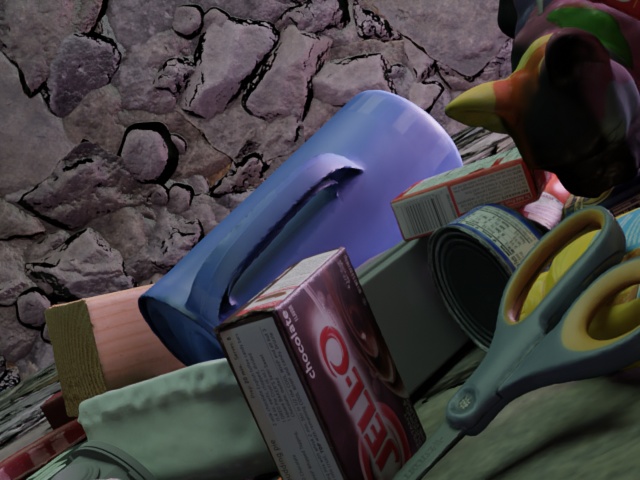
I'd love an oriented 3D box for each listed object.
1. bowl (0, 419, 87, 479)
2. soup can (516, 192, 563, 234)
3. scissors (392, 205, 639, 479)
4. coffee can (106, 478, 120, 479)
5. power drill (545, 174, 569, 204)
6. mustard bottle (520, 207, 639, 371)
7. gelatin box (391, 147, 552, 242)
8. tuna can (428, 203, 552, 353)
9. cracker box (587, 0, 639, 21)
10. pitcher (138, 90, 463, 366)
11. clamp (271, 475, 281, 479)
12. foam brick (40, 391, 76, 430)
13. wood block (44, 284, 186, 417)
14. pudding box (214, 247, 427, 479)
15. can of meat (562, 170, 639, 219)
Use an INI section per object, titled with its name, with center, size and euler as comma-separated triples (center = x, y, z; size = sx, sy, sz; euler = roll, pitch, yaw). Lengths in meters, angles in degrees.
[bowl]
center = -0.218, 0.195, 0.852
size = 0.162, 0.055, 0.162
euler = -29, 5, 2
[soup can]
center = 0.130, 0.007, 0.692
size = 0.069, 0.068, 0.102
euler = -28, 5, 20
[scissors]
center = 0.079, 0.069, 0.440
size = 0.201, 0.016, 0.096
euler = -55, 30, -15
[coffee can]
center = -0.054, 0.128, 0.308
size = 0.102, 0.103, 0.140
euler = -31, 5, -20
[power drill]
center = 0.248, -0.063, 0.791
size = 0.188, 0.057, 0.184
euler = -29, 2, 21
[mustard bottle]
center = 0.163, 0.013, 0.480
size = 0.192, 0.058, 0.096
euler = -25, 22, 42
[gelatin box]
center = 0.096, -0.030, 0.666
size = 0.089, 0.030, 0.073
euler = -18, 7, 20
[tuna can]
center = 0.100, 0.023, 0.597
size = 0.033, 0.086, 0.086
euler = -30, 4, -22
[cracker box]
center = 0.259, -0.128, 0.553
size = 0.164, 0.214, 0.072
euler = -37, -30, -53
[pitcher]
center = -0.005, 0.001, 0.763
size = 0.242, 0.145, 0.149
euler = -49, 24, -21
[clamp]
center = -0.089, 0.169, 0.480
size = 0.209, 0.036, 0.165
euler = -30, 4, -32
[foam brick]
center = -0.204, 0.165, 0.958
size = 0.051, 0.078, 0.053
euler = -30, 3, 3
[wood block]
center = -0.101, 0.073, 0.856
size = 0.205, 0.090, 0.091
euler = -12, -1, -34
[pudding box]
center = 0.004, 0.071, 0.505
size = 0.039, 0.113, 0.090
euler = -22, 8, 26
[can of meat]
center = 0.202, -0.023, 0.660
size = 0.084, 0.057, 0.102
euler = -30, 4, 27
